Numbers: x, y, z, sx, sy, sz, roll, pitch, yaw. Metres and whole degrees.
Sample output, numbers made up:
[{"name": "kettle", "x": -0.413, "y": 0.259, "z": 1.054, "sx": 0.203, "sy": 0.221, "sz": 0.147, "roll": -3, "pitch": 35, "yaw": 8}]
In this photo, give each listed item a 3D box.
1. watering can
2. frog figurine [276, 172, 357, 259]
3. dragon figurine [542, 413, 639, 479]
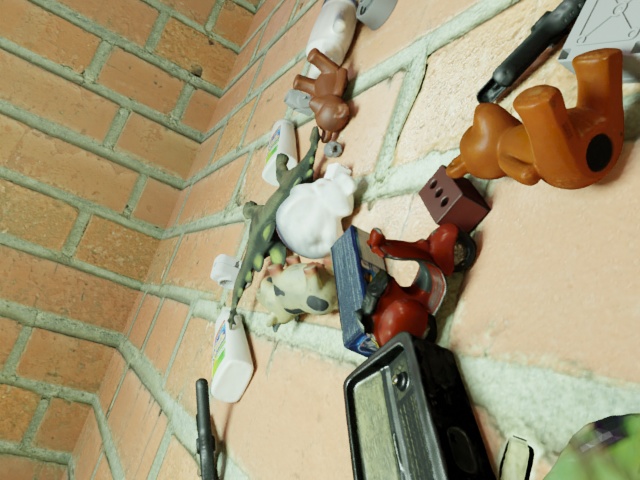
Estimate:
[{"name": "watering can", "x": 0.037, "y": -0.518, "z": 1.277, "sx": 0.345, "sy": 0.104, "sz": 0.227, "roll": 152, "pitch": 138, "yaw": -74}, {"name": "frog figurine", "x": 0.003, "y": -0.047, "z": 0.927, "sx": 0.157, "sy": 0.123, "sz": 0.139, "roll": -39, "pitch": 67, "yaw": 30}, {"name": "dragon figurine", "x": 0.209, "y": 0.205, "z": 0.303, "sx": 0.405, "sy": 0.121, "sz": 0.248, "roll": -46, "pitch": 21, "yaw": 20}]
